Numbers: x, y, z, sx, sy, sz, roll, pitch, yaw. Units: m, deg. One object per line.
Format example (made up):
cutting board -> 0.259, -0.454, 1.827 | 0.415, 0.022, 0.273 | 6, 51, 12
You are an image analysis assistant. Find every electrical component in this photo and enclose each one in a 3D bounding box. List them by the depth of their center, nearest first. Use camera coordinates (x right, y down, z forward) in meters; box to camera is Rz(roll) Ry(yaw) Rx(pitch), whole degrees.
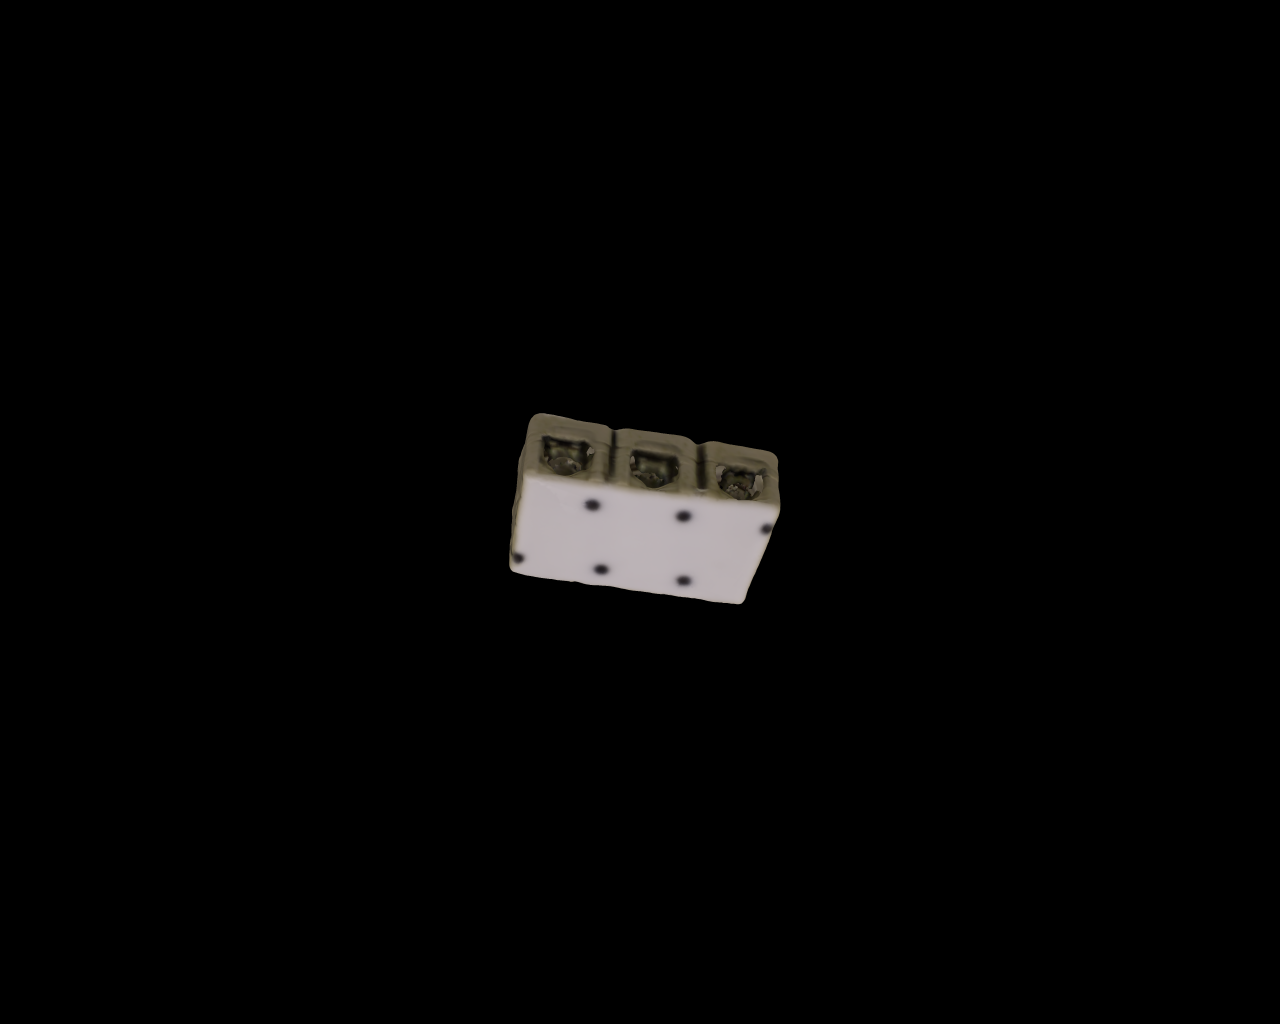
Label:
electrical component -> 0.001, -0.003, 0.650 | 0.150, 0.062, 0.089 | 9, -46, -8
